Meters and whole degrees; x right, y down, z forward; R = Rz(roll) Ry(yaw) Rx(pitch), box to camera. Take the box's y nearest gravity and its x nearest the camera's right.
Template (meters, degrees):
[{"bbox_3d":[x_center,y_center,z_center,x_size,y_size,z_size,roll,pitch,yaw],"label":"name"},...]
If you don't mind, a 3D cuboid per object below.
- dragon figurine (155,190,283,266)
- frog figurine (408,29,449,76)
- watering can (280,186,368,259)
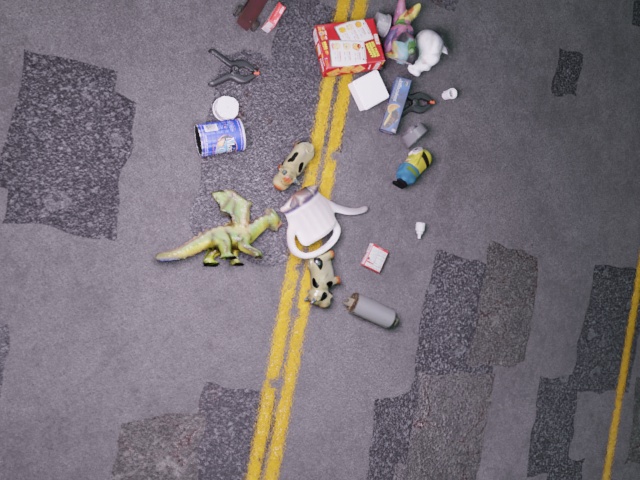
[{"bbox_3d":[-0.310,-0.043,1.655,0.410,0.121,0.246,3,74,-24],"label":"dragon figurine"},{"bbox_3d":[0.377,-0.687,1.886,0.160,0.121,0.139,-39,73,-7],"label":"frog figurine"},{"bbox_3d":[0.005,-0.089,1.768,0.353,0.103,0.222,-39,106,-29],"label":"watering can"}]
